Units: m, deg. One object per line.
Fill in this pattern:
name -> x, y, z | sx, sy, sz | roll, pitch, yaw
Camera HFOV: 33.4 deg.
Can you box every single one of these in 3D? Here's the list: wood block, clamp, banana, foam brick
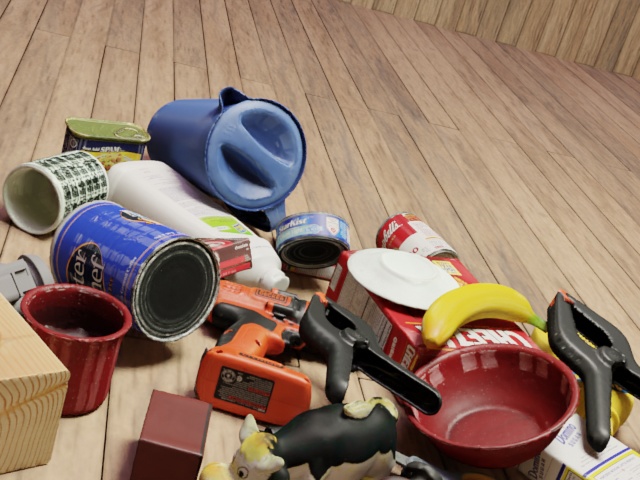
wood block -> -0.295, 0.090, 0.852 | 0.090, 0.090, 0.206 | -4, 30, -43
clamp -> 0.022, 0.104, 0.974 | 0.120, 0.039, 0.172 | 14, 19, -43
clamp -> 0.302, 0.133, 1.090 | 0.164, 0.036, 0.210 | 7, 37, -25
banana -> 0.161, 0.074, 1.098 | 0.197, 0.037, 0.070 | -4, 32, -42
foam brick -> -0.119, 0.166, 0.852 | 0.051, 0.053, 0.078 | 15, 22, -6

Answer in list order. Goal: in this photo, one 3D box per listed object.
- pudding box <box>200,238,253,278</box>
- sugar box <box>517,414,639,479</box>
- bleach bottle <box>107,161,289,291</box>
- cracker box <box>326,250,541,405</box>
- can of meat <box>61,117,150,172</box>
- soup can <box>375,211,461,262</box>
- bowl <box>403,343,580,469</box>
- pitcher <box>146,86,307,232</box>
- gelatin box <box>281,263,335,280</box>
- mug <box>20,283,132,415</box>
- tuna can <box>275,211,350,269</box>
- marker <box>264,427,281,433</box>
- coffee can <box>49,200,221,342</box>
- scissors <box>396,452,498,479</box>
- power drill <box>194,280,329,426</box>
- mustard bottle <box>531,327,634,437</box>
pudding box -> -0.142, 0.022, 1.131 | 0.114, 0.039, 0.089 | -2, 8, 35
sugar box -> 0.281, 0.235, 0.989 | 0.176, 0.048, 0.093 | 30, 27, 36
bleach bottle -> -0.138, -0.008, 1.226 | 0.251, 0.068, 0.102 | 34, 27, 31
cracker box -> 0.124, 0.092, 1.168 | 0.164, 0.072, 0.214 | 5, 26, -26
can of meat -> -0.269, -0.100, 1.313 | 0.101, 0.084, 0.057 | 2, 27, -32
soup can -> 0.124, 0.017, 1.347 | 0.068, 0.068, 0.102 | 3, 28, -31
bowl -> 0.159, 0.162, 0.990 | 0.162, 0.055, 0.162 | -8, 28, 4
pitcher -> -0.126, -0.107, 1.341 | 0.144, 0.149, 0.243 | 18, 0, -31
gelatin box -> -0.017, 0.012, 1.307 | 0.073, 0.030, 0.089 | 12, 25, -9
mug -> -0.208, 0.092, 0.919 | 0.093, 0.081, 0.117 | 26, 24, 20
tuna can -> -0.008, 0.002, 1.222 | 0.086, 0.086, 0.034 | 9, 61, -20
marker -> 0.000, 0.174, 0.960 | 0.120, 0.020, 0.020 | 1, 27, -34
coffee can -> -0.179, 0.028, 1.025 | 0.102, 0.103, 0.141 | -7, 21, -45
scissors -> 0.090, 0.212, 0.924 | 0.201, 0.016, 0.096 | 20, 26, -4
power drill -> -0.037, 0.109, 1.038 | 0.184, 0.057, 0.187 | 14, 20, 1
mustard bottle -> 0.285, 0.158, 1.150 | 0.096, 0.058, 0.191 | 16, 23, -5
